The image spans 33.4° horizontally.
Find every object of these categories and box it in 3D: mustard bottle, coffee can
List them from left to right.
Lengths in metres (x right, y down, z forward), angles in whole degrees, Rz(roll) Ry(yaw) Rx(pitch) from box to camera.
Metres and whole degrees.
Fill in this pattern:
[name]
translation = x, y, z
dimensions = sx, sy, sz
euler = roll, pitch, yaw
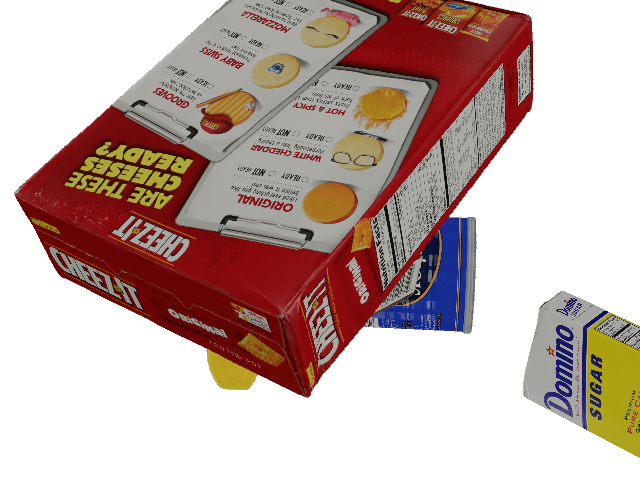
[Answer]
[mustard bottle]
translation = -0.083, 0.074, 1.176
dimensions = 0.058, 0.096, 0.191
euler = 2, 28, 3
[coffee can]
translation = 0.065, 0.028, 0.945
dimensions = 0.140, 0.103, 0.102
euler = 2, 0, 6

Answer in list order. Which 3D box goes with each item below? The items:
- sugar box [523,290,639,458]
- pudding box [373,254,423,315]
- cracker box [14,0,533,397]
[sugar box]
translation = 0.249, 0.118, 0.840
dimensions = 0.176, 0.093, 0.048
euler = 24, 33, 32
[pudding box]
translation = -0.001, 0.021, 0.728
dimensions = 0.113, 0.039, 0.090
euler = -20, 41, -37
[cracker box]
translation = -0.015, -0.045, 0.535
dimensions = 0.164, 0.213, 0.072
euler = 22, -33, 30
